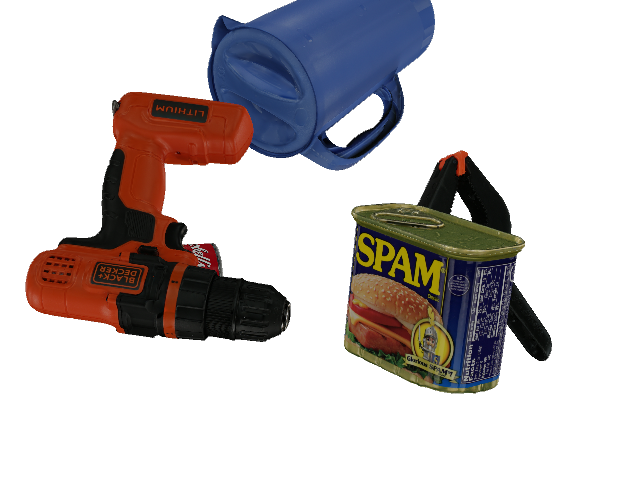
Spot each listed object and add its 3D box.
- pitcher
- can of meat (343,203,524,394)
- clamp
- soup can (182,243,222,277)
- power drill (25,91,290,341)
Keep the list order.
[{"bbox_3d":[0.018,-0.182,1.074,0.145,0.149,0.242,15,37,35],"label":"pitcher"},{"bbox_3d":[0.060,0.031,0.603,0.057,0.084,0.102,-7,19,-39],"label":"can of meat"},{"bbox_3d":[0.102,0.022,0.797,0.120,0.171,0.039,-15,-3,-28],"label":"clamp"},{"bbox_3d":[-0.152,0.038,1.033,0.102,0.068,0.069,-2,1,-20],"label":"soup can"},{"bbox_3d":[-0.101,-0.017,0.771,0.184,0.187,0.057,8,-34,3],"label":"power drill"}]
